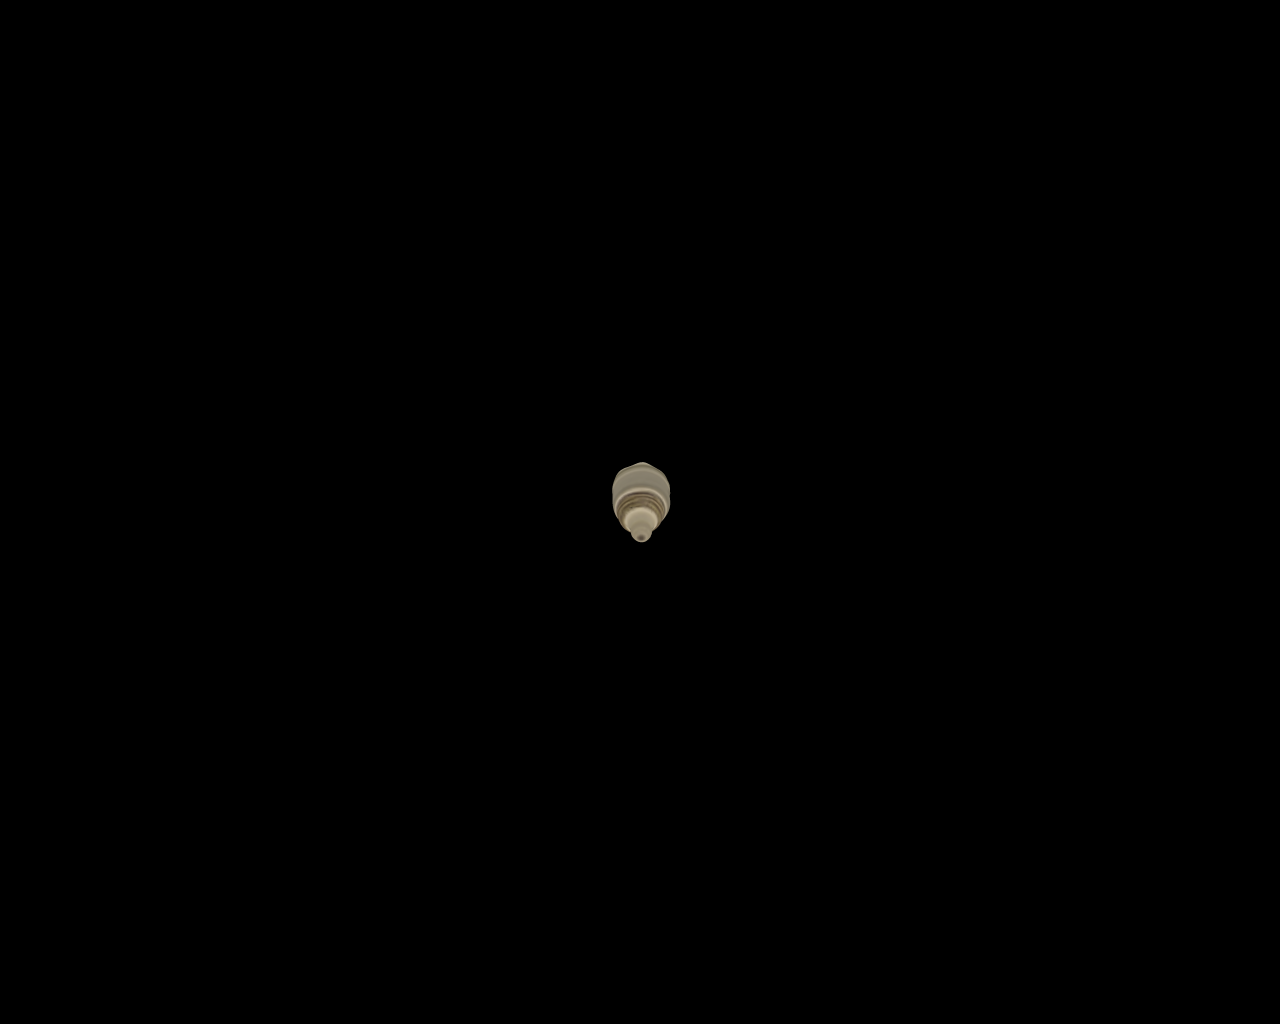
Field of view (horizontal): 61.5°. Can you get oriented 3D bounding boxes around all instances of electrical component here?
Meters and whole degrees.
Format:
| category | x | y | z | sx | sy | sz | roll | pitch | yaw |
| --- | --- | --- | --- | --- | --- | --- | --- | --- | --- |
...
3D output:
| category | x | y | z | sx | sy | sz | roll | pitch | yaw |
| --- | --- | --- | --- | --- | --- | --- | --- | --- | --- |
| electrical component | 0.001 | -0.003 | 0.650 | 0.035 | 0.035 | 0.061 | 0 | 36 | 0 |
